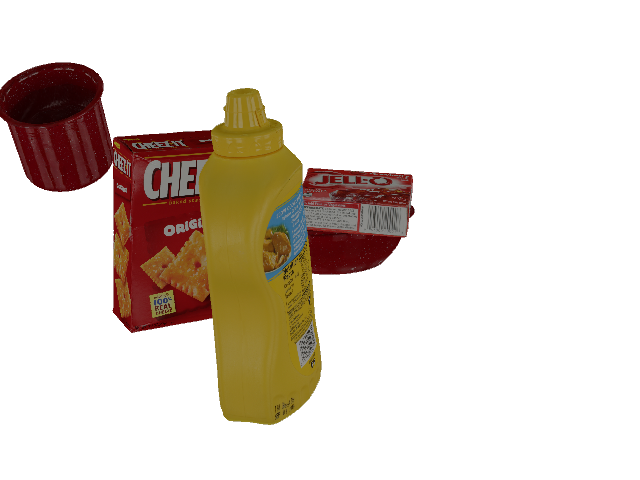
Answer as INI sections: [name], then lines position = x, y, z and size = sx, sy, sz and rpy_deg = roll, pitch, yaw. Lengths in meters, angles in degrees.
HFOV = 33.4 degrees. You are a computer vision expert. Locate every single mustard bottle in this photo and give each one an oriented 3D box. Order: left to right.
[mustard bottle]
position = -0.036, 0.005, 0.633
size = 0.058, 0.192, 0.096
rpy_deg = 3, 23, 18

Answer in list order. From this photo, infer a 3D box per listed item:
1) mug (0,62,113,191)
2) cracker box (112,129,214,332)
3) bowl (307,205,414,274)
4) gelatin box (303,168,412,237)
[mug]
position = -0.233, -0.105, 0.949
size = 0.093, 0.081, 0.117
rpy_deg = -14, 45, -8
[cracker box]
position = -0.150, -0.013, 1.219
size = 0.163, 0.214, 0.072
rpy_deg = -8, 25, -29
[bowl]
position = 0.019, -0.003, 1.105
size = 0.162, 0.055, 0.162
rpy_deg = -4, 14, 1
[gelatin box]
position = 0.028, -0.032, 0.855
size = 0.089, 0.030, 0.073
rpy_deg = 5, 23, 6
